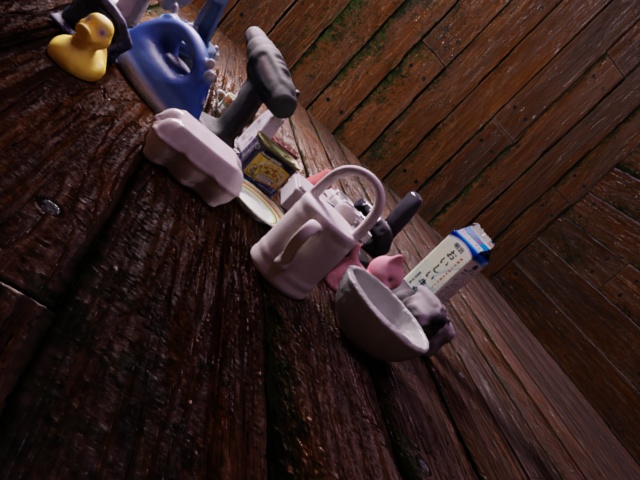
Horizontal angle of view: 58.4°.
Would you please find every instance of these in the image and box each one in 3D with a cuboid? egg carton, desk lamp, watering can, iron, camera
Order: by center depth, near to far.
[{"bbox_3d":[0.005,-0.021,0.784,0.101,0.194,0.172,41,13,-15],"label":"watering can"},{"bbox_3d":[-0.174,-0.117,0.805,0.151,0.069,0.107,38,14,-26],"label":"egg carton"},{"bbox_3d":[-0.243,-0.298,0.990,0.257,0.141,0.119,52,14,27],"label":"iron"},{"bbox_3d":[0.169,0.126,1.041,0.144,0.100,0.136,30,19,-48],"label":"camera"},{"bbox_3d":[-0.378,-0.570,1.253,0.203,0.213,0.118,44,13,-3],"label":"desk lamp"}]

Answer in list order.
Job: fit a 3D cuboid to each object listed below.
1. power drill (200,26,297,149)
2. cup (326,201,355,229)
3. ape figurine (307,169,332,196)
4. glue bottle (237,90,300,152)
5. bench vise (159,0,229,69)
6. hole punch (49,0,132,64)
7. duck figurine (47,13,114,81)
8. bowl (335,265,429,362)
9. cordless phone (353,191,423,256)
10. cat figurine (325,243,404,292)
[{"bbox_3d":[-0.144,-0.284,1.105,0.076,0.208,0.229,27,22,-54],"label":"power drill"},{"bbox_3d":[0.009,0.003,0.940,0.092,0.095,0.117,36,15,-33],"label":"cup"},{"bbox_3d":[-0.003,-0.120,1.291,0.076,0.092,0.077,40,14,-20],"label":"ape figurine"},{"bbox_3d":[-0.102,-0.245,1.189,0.037,0.173,0.078,37,15,-32],"label":"glue bottle"},{"bbox_3d":[-0.263,-0.446,1.213,0.122,0.219,0.207,43,13,-9],"label":"bench vise"},{"bbox_3d":[-0.357,-0.353,0.922,0.109,0.091,0.101,44,13,-3],"label":"hole punch"},{"bbox_3d":[-0.324,-0.279,0.809,0.077,0.086,0.104,43,13,-6],"label":"duck figurine"},{"bbox_3d":[0.077,0.120,0.835,0.168,0.074,0.167,42,13,-12],"label":"bowl"},{"bbox_3d":[0.161,-0.066,1.422,0.094,0.185,0.147,27,22,-54],"label":"cordless phone"},{"bbox_3d":[0.087,0.054,0.972,0.128,0.117,0.067,39,14,-26],"label":"cat figurine"}]
